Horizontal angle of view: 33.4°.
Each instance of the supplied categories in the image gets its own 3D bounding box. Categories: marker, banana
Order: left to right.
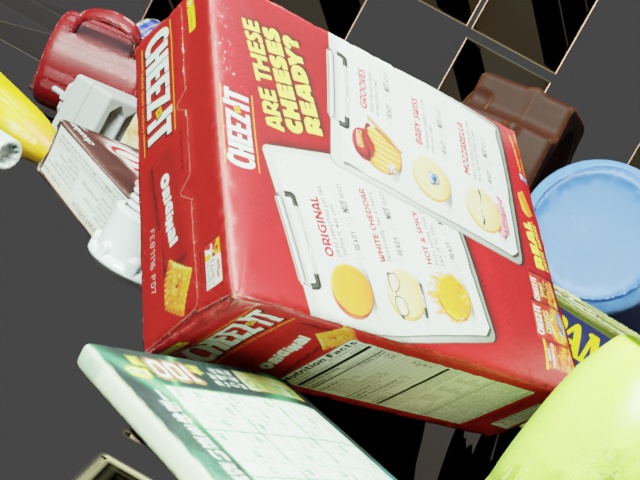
[{"bbox_3d":[-0.216,-0.076,0.616,0.121,0.020,0.020,33,9,28],"label":"marker"},{"bbox_3d":[-0.212,-0.095,0.690,0.069,0.037,0.198,22,10,-30],"label":"banana"}]

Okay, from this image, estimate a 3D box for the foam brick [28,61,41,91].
[{"bbox_3d":[-0.209,-0.140,0.945,0.078,0.053,0.051,26,8,-11],"label":"foam brick"}]

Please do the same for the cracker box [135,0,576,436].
[{"bbox_3d":[0.018,-0.007,0.505,0.213,0.072,0.164,19,50,-37],"label":"cracker box"}]

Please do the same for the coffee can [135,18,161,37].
[{"bbox_3d":[-0.123,-0.134,1.016,0.140,0.103,0.102,31,8,13],"label":"coffee can"}]

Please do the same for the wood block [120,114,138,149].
[{"bbox_3d":[-0.079,-0.066,0.782,0.091,0.090,0.206,29,7,-1],"label":"wood block"}]

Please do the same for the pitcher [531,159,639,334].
[{"bbox_3d":[0.211,0.021,0.825,0.145,0.149,0.242,2,-7,18],"label":"pitcher"}]

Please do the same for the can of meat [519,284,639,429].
[{"bbox_3d":[0.155,0.083,0.667,0.057,0.084,0.102,19,12,-48],"label":"can of meat"}]

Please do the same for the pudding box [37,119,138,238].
[{"bbox_3d":[-0.097,-0.019,0.598,0.089,0.039,0.114,22,11,-41],"label":"pudding box"}]

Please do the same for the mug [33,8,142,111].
[{"bbox_3d":[-0.178,-0.141,0.864,0.081,0.093,0.117,22,-35,-7],"label":"mug"}]
